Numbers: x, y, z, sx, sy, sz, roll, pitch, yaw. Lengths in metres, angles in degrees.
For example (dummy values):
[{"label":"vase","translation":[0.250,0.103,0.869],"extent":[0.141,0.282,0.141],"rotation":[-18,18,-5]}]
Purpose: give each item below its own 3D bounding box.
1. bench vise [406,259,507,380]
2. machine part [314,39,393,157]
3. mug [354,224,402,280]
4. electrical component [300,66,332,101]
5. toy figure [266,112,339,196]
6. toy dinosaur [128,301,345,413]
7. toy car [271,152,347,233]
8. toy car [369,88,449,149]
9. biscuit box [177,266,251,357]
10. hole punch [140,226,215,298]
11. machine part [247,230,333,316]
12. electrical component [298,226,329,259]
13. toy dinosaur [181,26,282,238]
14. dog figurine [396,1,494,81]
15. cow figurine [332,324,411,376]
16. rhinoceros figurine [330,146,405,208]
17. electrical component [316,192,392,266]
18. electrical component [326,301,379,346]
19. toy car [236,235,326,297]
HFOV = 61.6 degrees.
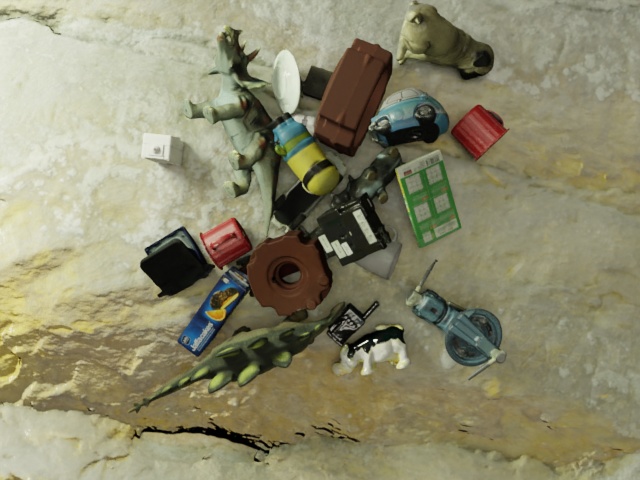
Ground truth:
[{"label":"bench vise","translation":[0.279,0.172,1.052],"extent":[0.129,0.241,0.223],"rotation":[-45,104,0]},{"label":"machine part","translation":[0.066,-0.275,1.060],"extent":[0.087,0.201,0.201],"rotation":[25,94,5]},{"label":"mug","translation":[0.112,0.017,1.127],"extent":[0.107,0.081,0.109],"rotation":[18,107,14]},{"label":"electrical component","translation":[-0.004,-0.327,1.142],"extent":[0.102,0.045,0.078],"rotation":[26,95,3]},{"label":"toy figure","translation":[-0.034,-0.167,1.067],"extent":[0.082,0.089,0.180],"rotation":[-33,96,10]},{"label":"toy dinosaur","translation":[-0.157,0.237,1.097],"extent":[0.471,0.198,0.105],"rotation":[-27,87,3]},{"label":"toy car","translation":[-0.027,-0.101,1.148],"extent":[0.073,0.056,0.201],"rotation":[44,96,-3]},{"label":"toy car","translation":[0.182,-0.257,1.112],"extent":[0.162,0.109,0.103],"rotation":[-9,69,15]},{"label":"biscuit box","translation":[-0.223,0.153,1.145],"extent":[0.063,0.059,0.202],"rotation":[37,108,1]},{"label":"hole punch","translation":[-0.315,0.045,1.167],"extent":[0.142,0.092,0.115],"rotation":[-31,120,2]},{"label":"machine part","translation":[-0.063,0.069,1.100],"extent":[0.179,0.056,0.179],"rotation":[2,101,9]},{"label":"electrical component","translation":[-0.002,-0.004,1.165],"extent":[0.063,0.021,0.094],"rotation":[-43,88,4]},{"label":"toy dinosaur","translation":[-0.145,-0.222,1.118],"extent":[0.192,0.131,0.404],"rotation":[-34,109,-33]},{"label":"dog figurine","translation":[0.258,-0.392,1.063],"extent":[0.191,0.172,0.121],"rotation":[17,104,11]},{"label":"cow figurine","translation":[0.102,0.235,1.142],"extent":[0.167,0.068,0.098],"rotation":[-10,85,1]},{"label":"rhinoceros figurine","translation":[0.099,-0.120,1.113],"extent":[0.190,0.112,0.073],"rotation":[-45,117,-8]},{"label":"electrical component","translation":[0.058,-0.017,1.064],"extent":[0.134,0.058,0.114],"rotation":[-22,98,32]},{"label":"electrical component","translation":[0.070,0.164,1.139],"extent":[0.048,0.075,0.119],"rotation":[42,98,0]},{"label":"toy car","translation":[-0.085,0.054,1.154],"extent":[0.202,0.053,0.089],"rotation":[-22,95,11]}]
